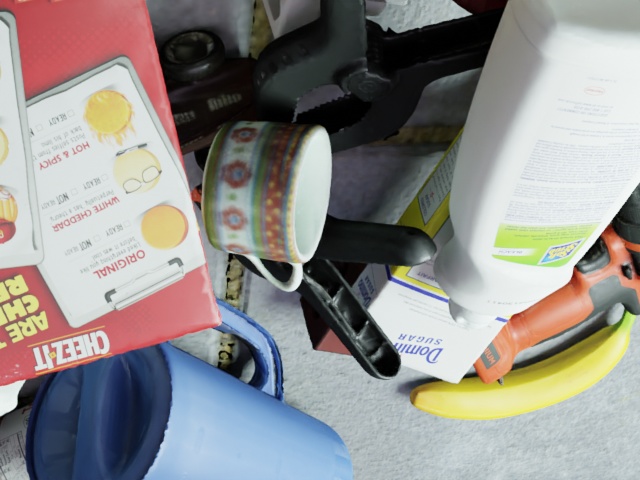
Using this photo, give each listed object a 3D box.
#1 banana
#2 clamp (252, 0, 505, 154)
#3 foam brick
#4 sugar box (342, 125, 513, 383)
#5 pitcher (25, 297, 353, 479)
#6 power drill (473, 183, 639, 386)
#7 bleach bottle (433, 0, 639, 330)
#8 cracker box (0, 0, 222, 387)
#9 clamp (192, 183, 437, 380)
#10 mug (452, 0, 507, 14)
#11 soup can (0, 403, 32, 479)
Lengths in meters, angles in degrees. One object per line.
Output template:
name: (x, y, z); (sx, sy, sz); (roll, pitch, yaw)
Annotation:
banana: (0.174, 0.112, 0.887); (0.198, 0.037, 0.069); (-24, 116, 6)
clamp: (0.019, -0.100, 0.553); (0.164, 0.036, 0.210); (21, 146, -33)
foam brick: (0.028, 0.039, 0.760); (0.051, 0.053, 0.078); (12, 128, -25)
sugar box: (0.093, 0.009, 0.677); (0.093, 0.048, 0.176); (21, 126, -20)
pitcher: (-0.077, 0.147, 0.781); (0.149, 0.145, 0.242); (-34, 142, 20)
power drill: (0.181, 0.023, 0.783); (0.188, 0.057, 0.184); (-24, 135, 8)
bleach bottle: (0.108, -0.032, 0.553); (0.102, 0.068, 0.251); (3, 143, -12)
cracker box: (-0.156, -0.041, 0.549); (0.164, 0.072, 0.214); (-15, 106, -11)
clamp: (-0.004, 0.001, 0.645); (0.039, 0.171, 0.120); (-40, 162, -45)
mug: (0.097, -0.163, 0.555); (0.117, 0.093, 0.081); (-19, 143, -24)
soup can: (-0.221, 0.161, 0.798); (0.102, 0.068, 0.068); (-26, 134, 9)
